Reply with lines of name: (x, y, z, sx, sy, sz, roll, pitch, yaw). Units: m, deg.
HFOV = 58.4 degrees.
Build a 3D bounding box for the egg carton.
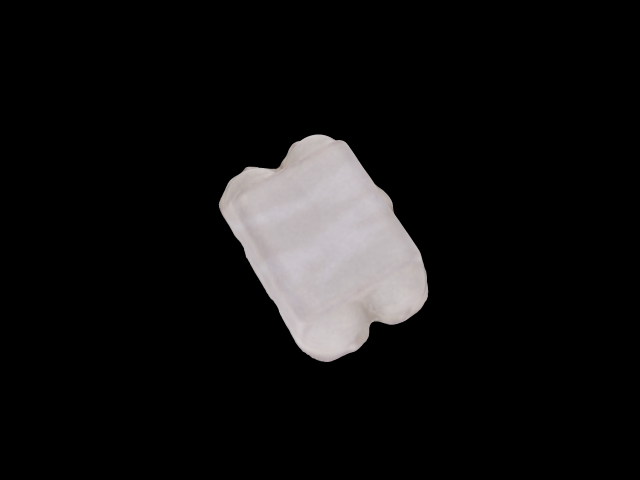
egg carton: (0.004, 0.001, 0.400, 0.107, 0.069, 0.150, -30, 74, -9)
